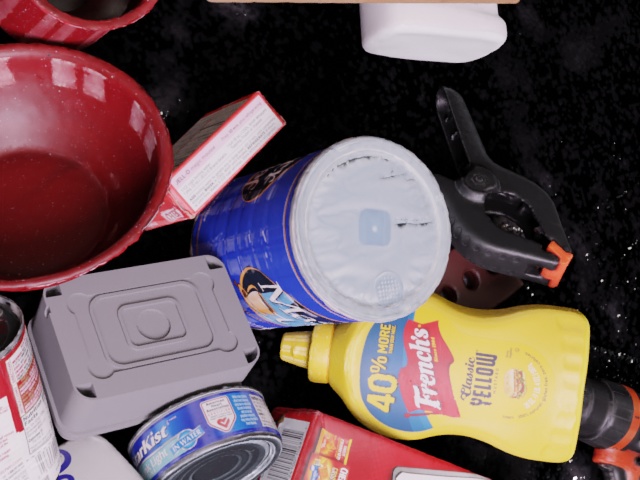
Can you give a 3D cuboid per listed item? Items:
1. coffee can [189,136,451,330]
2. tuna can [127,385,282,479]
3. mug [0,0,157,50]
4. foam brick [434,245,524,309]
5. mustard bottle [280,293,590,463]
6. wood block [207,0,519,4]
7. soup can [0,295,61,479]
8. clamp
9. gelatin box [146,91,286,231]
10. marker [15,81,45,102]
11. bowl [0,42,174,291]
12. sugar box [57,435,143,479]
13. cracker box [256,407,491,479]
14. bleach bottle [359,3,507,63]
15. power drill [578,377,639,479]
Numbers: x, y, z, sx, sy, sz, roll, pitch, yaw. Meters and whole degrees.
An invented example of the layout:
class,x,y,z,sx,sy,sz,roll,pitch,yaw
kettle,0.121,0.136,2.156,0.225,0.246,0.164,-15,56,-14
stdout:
class,x,y,z,sx,sy,sz,roll,pitch,yaw
coffee can,-0.004,0.001,0.640,0.102,0.141,0.103,4,82,-30
tuna can,-0.066,0.122,0.620,0.086,0.086,0.034,-9,56,-31
mug,-0.139,-0.164,0.616,0.093,0.082,0.117,43,66,-19
foam brick,0.090,0.030,0.743,0.078,0.051,0.053,-33,100,-29
mustard bottle,0.069,0.080,0.681,0.192,0.058,0.096,7,94,8
wood block,0.030,-0.205,0.666,0.206,0.091,0.090,0,81,-4
soup can,-0.176,0.087,0.549,0.068,0.069,0.102,-26,129,-30
clamp,0.106,-0.038,0.730,0.171,0.039,0.120,37,62,16
gelatin box,-0.072,-0.046,0.646,0.030,0.073,0.089,49,63,-17
marker,-0.163,-0.087,0.629,0.121,0.020,0.020,29,71,-24
bowl,-0.161,-0.030,0.579,0.162,0.055,0.162,4,57,-6
sugar box,-0.167,0.174,0.551,0.176,0.093,0.048,-30,133,-29
cracker box,0.042,0.218,0.682,0.213,0.072,0.164,26,74,-26
bleach bottle,0.074,-0.258,0.761,0.102,0.068,0.251,1,82,-23
power drill,0.216,0.201,0.792,0.184,0.057,0.187,22,74,-26
